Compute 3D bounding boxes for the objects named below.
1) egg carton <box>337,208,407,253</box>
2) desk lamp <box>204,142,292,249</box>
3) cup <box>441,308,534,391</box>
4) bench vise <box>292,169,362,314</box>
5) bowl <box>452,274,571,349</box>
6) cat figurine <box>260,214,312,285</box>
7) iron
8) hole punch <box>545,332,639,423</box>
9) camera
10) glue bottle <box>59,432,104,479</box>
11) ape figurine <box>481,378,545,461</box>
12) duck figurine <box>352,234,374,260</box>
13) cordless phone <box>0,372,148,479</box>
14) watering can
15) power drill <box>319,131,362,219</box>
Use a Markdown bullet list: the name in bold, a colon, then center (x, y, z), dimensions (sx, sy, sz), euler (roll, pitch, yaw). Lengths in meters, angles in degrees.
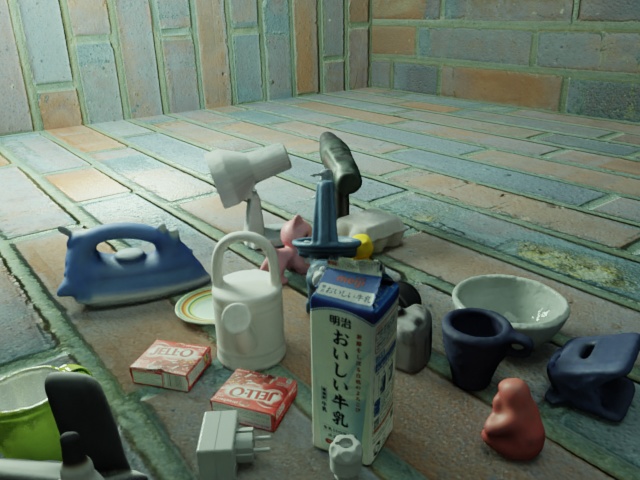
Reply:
- **egg carton**: center (0.101, -0.016, 1.196), dimensions (0.151, 0.069, 0.107), euler (-20, 29, -37)
- **desk lamp**: center (-0.134, -0.096, 1.211), dimensions (0.203, 0.214, 0.117), euler (-6, 23, -12)
- **cup**: center (0.216, 0.152, 0.753), dimensions (0.117, 0.095, 0.092), euler (11, 26, 27)
- **bench vise**: center (0.020, 0.002, 0.959), dimensions (0.121, 0.220, 0.207), euler (-6, 23, -12)
- **bowl**: center (0.279, 0.118, 0.857), dimensions (0.167, 0.075, 0.167), euler (-1, 23, 1)
- **cat figurine**: center (-0.057, 0.008, 1.081), dimensions (0.067, 0.118, 0.128), euler (17, 28, 37)
- **iron**: center (-0.329, 0.028, 1.016), dimensions (0.259, 0.141, 0.118), euler (-7, 23, -14)
- **hole punch**: center (0.347, 0.161, 0.729), dimensions (0.100, 0.091, 0.109), euler (15, 27, 33)
- **camera**: center (0.110, 0.108, 0.854), dimensions (0.142, 0.101, 0.137), euler (15, 27, 33)
- **glue bottle**: center (-0.195, 0.230, 0.479), dimensions (0.078, 0.173, 0.037), euler (2, 23, 9)
- **ape figurine**: center (0.219, 0.196, 0.649), dimensions (0.078, 0.092, 0.076), euler (-12, 25, -23)
- **duck figurine**: center (0.078, 0.033, 1.057), dimensions (0.078, 0.086, 0.104), euler (-10, 24, -20)
- **cordless phone**: center (-0.253, 0.196, 0.548), dimensions (0.147, 0.185, 0.094), euler (1, 23, 6)
- **watering can**: center (-0.100, 0.083, 0.804), dimensions (0.101, 0.194, 0.172), euler (-9, 24, -18)
- **power drill**: center (0.037, -0.117, 1.261), dimensions (0.076, 0.208, 0.229), euler (-6, 23, -12)
